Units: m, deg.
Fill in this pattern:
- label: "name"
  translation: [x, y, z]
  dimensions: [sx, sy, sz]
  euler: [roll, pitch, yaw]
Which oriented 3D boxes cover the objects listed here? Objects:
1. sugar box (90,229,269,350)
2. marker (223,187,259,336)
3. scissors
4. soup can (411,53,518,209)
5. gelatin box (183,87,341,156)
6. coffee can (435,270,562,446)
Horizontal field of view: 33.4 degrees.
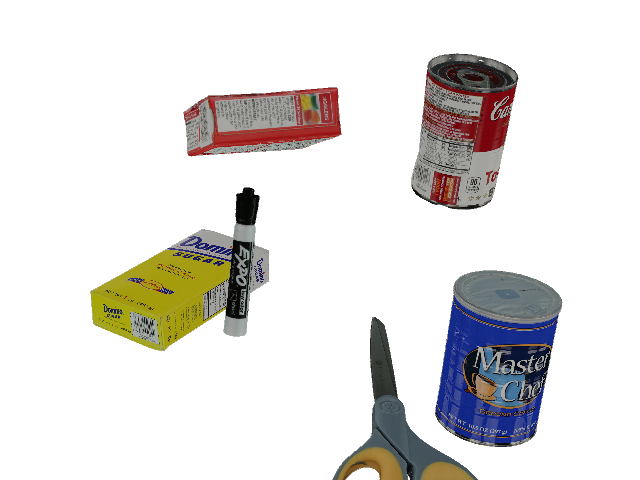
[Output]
- label: "sugar box"
  translation: [-0.139, 0.046, 1.090]
  dimensions: [0.093, 0.048, 0.175]
  euler: [18, 33, 28]
- label: "marker"
  translation: [-0.064, 0.017, 0.859]
  dimensions: [0.020, 0.121, 0.020]
  euler: [6, 13, -2]
- label: "scissors"
  translation: [0.057, 0.110, 0.621]
  dimensions: [0.096, 0.016, 0.201]
  euler: [13, 32, 8]
- label: "soup can"
  translation: [0.108, -0.083, 0.820]
  dimensions: [0.068, 0.102, 0.068]
  euler: [5, 30, -3]
- label: "gelatin box"
  translation: [-0.036, -0.068, 0.613]
  dimensions: [0.073, 0.030, 0.089]
  euler: [-6, 2, -15]
- label: "coffee can"
  translation: [0.171, 0.113, 1.038]
  dimensions: [0.103, 0.140, 0.103]
  euler: [5, 23, -2]
